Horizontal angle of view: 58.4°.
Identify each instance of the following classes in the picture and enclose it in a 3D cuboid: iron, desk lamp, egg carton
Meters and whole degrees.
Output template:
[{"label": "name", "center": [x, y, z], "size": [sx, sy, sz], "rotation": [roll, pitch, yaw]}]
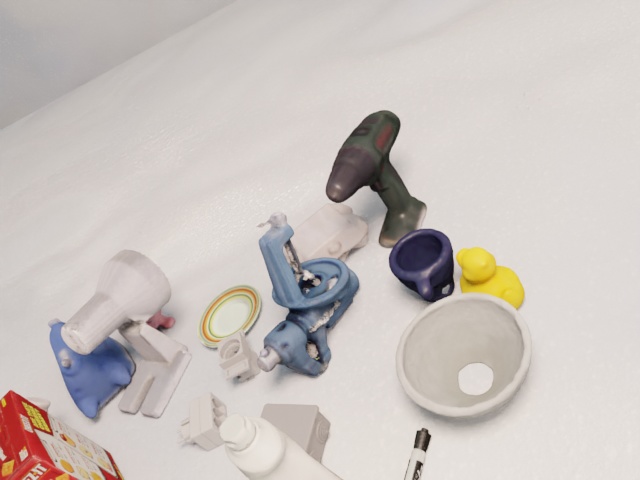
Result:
[{"label": "iron", "center": [-0.446, 0.206, 1.053], "size": [0.119, 0.142, 0.257], "rotation": [-45, 39, -13]}, {"label": "desk lamp", "center": [-0.312, 0.152, 0.952], "size": [0.117, 0.214, 0.203], "rotation": [-5, 47, 32]}, {"label": "egg carton", "center": [0.009, 0.004, 0.990], "size": [0.150, 0.070, 0.107], "rotation": [-39, 38, -5]}]

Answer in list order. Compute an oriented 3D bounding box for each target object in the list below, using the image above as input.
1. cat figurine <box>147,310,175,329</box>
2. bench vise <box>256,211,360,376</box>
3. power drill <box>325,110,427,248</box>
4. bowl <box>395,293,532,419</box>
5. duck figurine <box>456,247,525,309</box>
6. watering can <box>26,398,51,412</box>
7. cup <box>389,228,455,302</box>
[{"label": "cat figurine", "center": [-0.334, 0.137, 1.062], "size": [0.127, 0.118, 0.067], "rotation": [-2, 49, 35]}, {"label": "bench vise", "center": [-0.030, 0.079, 0.817], "size": [0.121, 0.220, 0.207], "rotation": [-10, 44, 28]}, {"label": "power drill", "center": [0.095, -0.088, 0.910], "size": [0.075, 0.209, 0.230], "rotation": [-6, 46, 32]}, {"label": "bowl", "center": [0.182, 0.152, 0.704], "size": [0.167, 0.075, 0.167], "rotation": [-20, 41, 18]}, {"label": "duck figurine", "center": [0.223, 0.049, 0.773], "size": [0.077, 0.086, 0.104], "rotation": [-39, 38, -5]}, {"label": "watering can", "center": [-0.494, 0.336, 0.909], "size": [0.100, 0.195, 0.173], "rotation": [-14, 43, 25]}, {"label": "cup", "center": [0.156, 0.054, 0.809], "size": [0.091, 0.095, 0.117], "rotation": [-20, 41, 19]}]
